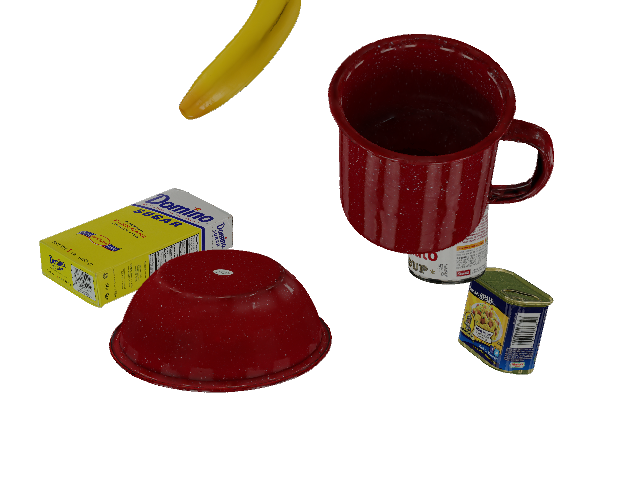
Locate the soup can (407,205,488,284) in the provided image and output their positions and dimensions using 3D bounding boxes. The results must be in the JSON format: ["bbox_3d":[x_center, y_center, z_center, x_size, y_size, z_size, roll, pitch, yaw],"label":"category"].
[{"bbox_3d":[0.106,-0.023,0.889,0.068,0.102,0.068,-2,22,1],"label":"soup can"}]

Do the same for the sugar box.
[{"bbox_3d":[-0.182,0.003,1.074,0.093,0.048,0.175,26,39,34],"label":"sugar box"}]

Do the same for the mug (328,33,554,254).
[{"bbox_3d":[0.063,-0.046,0.558,0.117,0.093,0.081,7,-39,7],"label":"mug"}]

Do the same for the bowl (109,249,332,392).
[{"bbox_3d":[-0.071,0.048,0.768,0.162,0.055,0.162,1,21,-1],"label":"bowl"}]

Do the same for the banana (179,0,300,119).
[{"bbox_3d":[-0.057,-0.171,0.899,0.070,0.197,0.037,-20,-56,36],"label":"banana"}]

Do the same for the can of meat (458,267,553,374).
[{"bbox_3d":[0.194,0.085,1.135,0.057,0.084,0.102,2,18,-25],"label":"can of meat"}]
